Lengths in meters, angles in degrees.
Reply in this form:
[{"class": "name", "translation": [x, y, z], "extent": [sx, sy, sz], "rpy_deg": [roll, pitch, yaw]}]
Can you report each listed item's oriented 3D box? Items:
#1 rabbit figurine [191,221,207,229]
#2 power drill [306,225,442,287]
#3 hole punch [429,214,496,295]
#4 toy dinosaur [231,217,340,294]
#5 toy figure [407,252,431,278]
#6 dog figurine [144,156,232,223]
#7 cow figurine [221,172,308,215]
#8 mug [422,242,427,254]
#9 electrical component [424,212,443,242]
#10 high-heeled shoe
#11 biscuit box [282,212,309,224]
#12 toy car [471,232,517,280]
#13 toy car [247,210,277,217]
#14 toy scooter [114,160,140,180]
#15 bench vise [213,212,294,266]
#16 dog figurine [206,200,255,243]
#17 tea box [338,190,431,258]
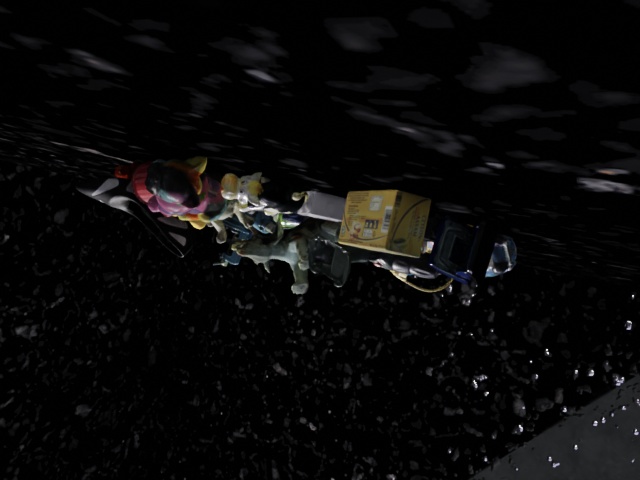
[{"class": "rabbit figurine", "translation": [-0.366, -0.111, 1.351], "extent": [0.162, 0.121, 0.173], "rpy_deg": [2, -155, -35]}, {"class": "power drill", "translation": [0.093, 0.030, 1.036], "extent": [0.232, 0.085, 0.207], "rpy_deg": [28, -150, 37]}, {"class": "hole punch", "translation": [0.271, 0.020, 1.009], "extent": [0.092, 0.142, 0.115], "rpy_deg": [9, 164, 32]}, {"class": "toy dinosaur", "translation": [0.002, -0.009, 1.260], "extent": [0.405, 0.131, 0.192], "rpy_deg": [-22, -132, -9]}, {"class": "toy figure", "translation": [0.199, 0.035, 1.297], "extent": [0.089, 0.082, 0.180], "rpy_deg": [11, -172, -46]}, {"class": "dog figurine", "translation": [-0.222, -0.090, 0.954], "extent": [0.191, 0.108, 0.219], "rpy_deg": [13, 176, -30]}, {"class": "cow figurine", "translation": [-0.098, -0.082, 0.972], "extent": [0.098, 0.068, 0.167], "rpy_deg": [4, 179, 32]}, {"class": "mug", "translation": [0.172, 0.006, 1.161], "extent": [0.107, 0.080, 0.110], "rpy_deg": [-9, -137, -5]}, {"class": "electrical component", "translation": [0.192, -0.029, 1.059], "extent": [0.134, 0.058, 0.115], "rpy_deg": [13, -179, -35]}, {"class": "high-heeled shoe", "translation": [-0.384, -0.043, 1.121], "extent": [0.249, 0.145, 0.086], "rpy_deg": [8, 151, -21]}, {"class": "biscuit box", "translation": [-0.024, -0.065, 1.421], "extent": [0.059, 0.062, 0.202], "rpy_deg": [12, 179, 25]}, {"class": "toy car", "translation": [0.380, 0.025, 1.197], "extent": [0.103, 0.109, 0.162], "rpy_deg": [-14, 180, -31]}, {"class": "toy car", "translation": [-0.169, -0.099, 1.388], "extent": [0.073, 0.056, 0.202], "rpy_deg": [20, 173, -36]}, {"class": "toy scooter", "translation": [-0.374, -0.134, 1.189], "extent": [0.184, 0.075, 0.135], "rpy_deg": [15, 176, -2]}, {"class": "bench vise", "translation": [-0.220, -0.024, 1.563], "extent": [0.224, 0.240, 0.129], "rpy_deg": [29, -170, 24]}, {"class": "dog figurine", "translation": [-0.247, -0.111, 1.212], "extent": [0.173, 0.121, 0.190], "rpy_deg": [50, 176, 46]}, {"class": "tea box", "translation": [0.102, -0.029, 0.885], "extent": [0.068, 0.098, 0.170], "rpy_deg": [12, 180, -23]}]
